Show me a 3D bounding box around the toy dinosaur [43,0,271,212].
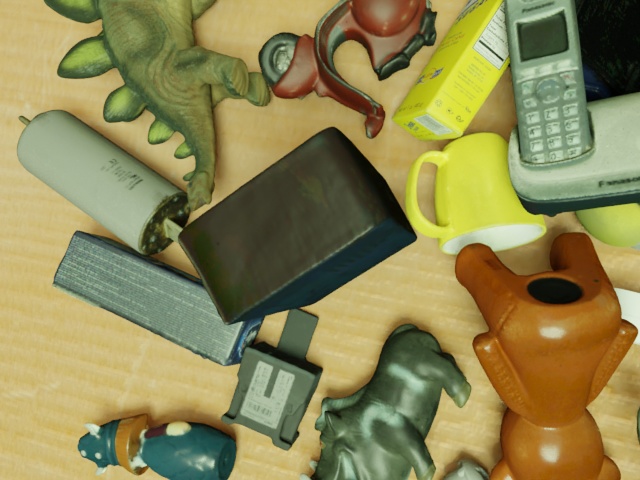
[{"bbox_3d":[-0.176,-0.246,0.547,0.199,0.105,0.471,-16,77,12],"label":"toy dinosaur"}]

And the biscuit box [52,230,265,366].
[{"bbox_3d":[-0.157,0.057,0.532,0.203,0.059,0.062,23,87,13],"label":"biscuit box"}]

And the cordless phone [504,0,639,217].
[{"bbox_3d":[0.209,-0.113,0.389,0.147,0.088,0.184,-8,87,29],"label":"cordless phone"}]

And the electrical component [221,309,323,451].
[{"bbox_3d":[-0.036,0.126,0.509,0.075,0.047,0.119,23,91,12],"label":"electrical component"}]

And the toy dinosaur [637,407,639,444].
[{"bbox_3d":[0.307,0.244,0.382,0.192,0.131,0.404,10,118,1],"label":"toy dinosaur"}]

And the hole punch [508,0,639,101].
[{"bbox_3d":[0.243,-0.185,0.476,0.115,0.092,0.142,27,85,-21],"label":"hole punch"}]

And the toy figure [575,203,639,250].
[{"bbox_3d":[0.294,-0.071,0.449,0.089,0.082,0.180,38,100,31],"label":"toy figure"}]

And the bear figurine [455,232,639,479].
[{"bbox_3d":[0.183,0.109,0.439,0.120,0.132,0.195,-9,118,5],"label":"bear figurine"}]

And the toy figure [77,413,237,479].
[{"bbox_3d":[-0.159,0.202,0.520,0.155,0.057,0.064,3,80,16],"label":"toy figure"}]

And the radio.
[{"bbox_3d":[-0.001,-0.001,0.424,0.131,0.229,0.073,-32,79,11],"label":"radio"}]

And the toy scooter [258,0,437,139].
[{"bbox_3d":[0.044,-0.177,0.511,0.184,0.075,0.135,-40,83,5],"label":"toy scooter"}]

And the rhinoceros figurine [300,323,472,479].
[{"bbox_3d":[0.053,0.166,0.474,0.112,0.073,0.190,32,91,11],"label":"rhinoceros figurine"}]

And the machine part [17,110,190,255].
[{"bbox_3d":[-0.218,-0.060,0.546,0.243,0.079,0.079,34,91,13],"label":"machine part"}]
